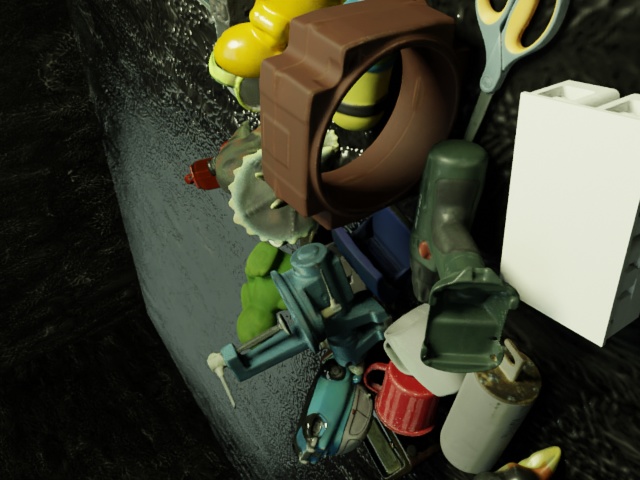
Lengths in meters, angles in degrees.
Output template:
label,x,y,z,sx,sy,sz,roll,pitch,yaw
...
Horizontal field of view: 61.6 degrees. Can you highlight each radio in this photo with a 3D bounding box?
label,x,y,z,sx,sy,sz,roll,pitch,yaw
radio,0.096,0.262,0.871,0.230,0.073,0.131,59,152,19

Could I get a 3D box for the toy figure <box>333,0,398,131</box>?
label,x,y,z,sx,sy,sz,roll,pitch,yaw
toy figure,0.048,-0.202,0.603,0.089,0.082,0.180,59,150,24

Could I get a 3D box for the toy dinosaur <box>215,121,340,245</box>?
label,x,y,z,sx,sy,sz,roll,pitch,yaw
toy dinosaur,-0.087,-0.107,0.807,0.405,0.192,0.131,27,131,52

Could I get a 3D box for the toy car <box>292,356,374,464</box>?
label,x,y,z,sx,sy,sz,roll,pitch,yaw
toy car,0.027,0.255,0.794,0.103,0.162,0.109,21,133,-1

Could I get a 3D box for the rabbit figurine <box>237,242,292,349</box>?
label,x,y,z,sx,sy,sz,roll,pitch,yaw
rabbit figurine,-0.096,0.098,0.916,0.121,0.170,0.159,27,173,-14

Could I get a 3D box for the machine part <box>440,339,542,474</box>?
label,x,y,z,sx,sy,sz,roll,pitch,yaw
machine part,0.197,0.203,0.633,0.079,0.079,0.243,48,147,35

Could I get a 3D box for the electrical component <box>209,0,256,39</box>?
label,x,y,z,sx,sy,sz,roll,pitch,yaw
electrical component,-0.090,-0.323,0.732,0.058,0.115,0.134,42,146,38

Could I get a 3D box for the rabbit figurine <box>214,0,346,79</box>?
label,x,y,z,sx,sy,sz,roll,pitch,yaw
rabbit figurine,-0.056,-0.269,0.677,0.173,0.162,0.122,-38,36,28

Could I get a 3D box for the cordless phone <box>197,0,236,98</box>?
label,x,y,z,sx,sy,sz,roll,pitch,yaw
cordless phone,-0.161,-0.342,0.894,0.147,0.089,0.184,49,152,33

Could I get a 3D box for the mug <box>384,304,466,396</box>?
label,x,y,z,sx,sy,sz,roll,pitch,yaw
mug,0.136,0.148,0.692,0.109,0.081,0.107,-37,85,38

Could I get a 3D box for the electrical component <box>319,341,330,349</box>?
label,x,y,z,sx,sy,sz,roll,pitch,yaw
electrical component,0.028,0.169,0.935,0.021,0.063,0.094,63,164,8

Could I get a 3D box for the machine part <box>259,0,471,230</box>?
label,x,y,z,sx,sy,sz,roll,pitch,yaw
machine part,0.045,-0.121,0.531,0.087,0.201,0.200,42,144,36

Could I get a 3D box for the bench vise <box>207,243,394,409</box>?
label,x,y,z,sx,sy,sz,roll,pitch,yaw
bench vise,-0.029,0.124,0.721,0.129,0.241,0.223,52,167,46

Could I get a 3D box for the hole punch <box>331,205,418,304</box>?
label,x,y,z,sx,sy,sz,roll,pitch,yaw
hole punch,0.073,0.023,0.723,0.142,0.092,0.115,49,152,27

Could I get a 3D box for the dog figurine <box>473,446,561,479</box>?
label,x,y,z,sx,sy,sz,roll,pitch,yaw
dog figurine,0.234,0.337,0.636,0.219,0.191,0.108,-54,20,34

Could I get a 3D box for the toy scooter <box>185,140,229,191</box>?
label,x,y,z,sx,sy,sz,roll,pitch,yaw
toy scooter,-0.186,-0.142,1.031,0.184,0.135,0.075,-17,93,63

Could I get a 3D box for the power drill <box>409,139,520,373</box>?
label,x,y,z,sx,sy,sz,roll,pitch,yaw
power drill,0.133,0.032,0.543,0.207,0.086,0.231,-75,-11,-54

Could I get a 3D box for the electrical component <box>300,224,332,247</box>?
label,x,y,z,sx,sy,sz,roll,pitch,yaw
electrical component,-0.001,-0.004,0.852,0.045,0.078,0.102,32,135,33
